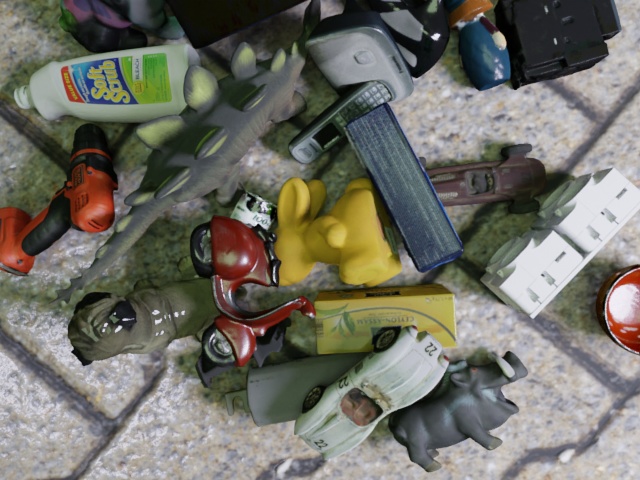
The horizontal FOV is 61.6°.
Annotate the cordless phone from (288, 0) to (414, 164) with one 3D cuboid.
[{"bbox_3d":[0.014,-0.183,0.661,0.184,0.146,0.089,-41,57,9],"label":"cordless phone"}]

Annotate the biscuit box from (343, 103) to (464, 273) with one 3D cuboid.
[{"bbox_3d":[0.104,-0.062,0.654,0.063,0.059,0.202,-27,87,17],"label":"biscuit box"}]

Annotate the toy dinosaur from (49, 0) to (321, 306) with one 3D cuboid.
[{"bbox_3d":[-0.143,-0.109,0.645,0.105,0.198,0.471,37,92,6],"label":"toy dinosaur"}]

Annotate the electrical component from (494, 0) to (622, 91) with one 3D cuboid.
[{"bbox_3d":[0.300,-0.266,0.678,0.134,0.058,0.114,-17,91,5],"label":"electrical component"}]

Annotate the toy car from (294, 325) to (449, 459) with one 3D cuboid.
[{"bbox_3d":[0.057,0.175,0.620,0.202,0.056,0.073,-42,104,15],"label":"toy car"}]

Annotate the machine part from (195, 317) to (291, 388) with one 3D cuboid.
[{"bbox_3d":[-0.103,0.148,0.710,0.139,0.084,0.039,-27,108,15],"label":"machine part"}]

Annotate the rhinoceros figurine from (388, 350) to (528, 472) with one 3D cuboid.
[{"bbox_3d":[0.181,0.213,0.690,0.190,0.073,0.112,-32,78,6],"label":"rhinoceros figurine"}]

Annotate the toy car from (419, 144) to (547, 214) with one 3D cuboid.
[{"bbox_3d":[0.189,-0.071,0.692,0.202,0.053,0.089,-5,93,4],"label":"toy car"}]

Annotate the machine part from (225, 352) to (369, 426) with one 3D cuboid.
[{"bbox_3d":[-0.005,0.188,0.697,0.243,0.079,0.079,-10,90,6],"label":"machine part"}]

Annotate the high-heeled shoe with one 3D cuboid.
[{"bbox_3d":[0.066,-0.321,0.706,0.249,0.086,0.145,34,131,24],"label":"high-heeled shoe"}]

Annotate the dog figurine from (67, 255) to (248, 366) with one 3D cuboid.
[{"bbox_3d":[-0.188,0.089,0.654,0.172,0.190,0.121,-27,89,3],"label":"dog figurine"}]

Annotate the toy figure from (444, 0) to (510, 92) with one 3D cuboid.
[{"bbox_3d":[0.195,-0.268,0.684,0.064,0.058,0.154,-19,93,27],"label":"toy figure"}]

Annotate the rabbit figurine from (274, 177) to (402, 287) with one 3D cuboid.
[{"bbox_3d":[-0.001,-0.002,0.680,0.173,0.122,0.162,-22,86,23],"label":"rabbit figurine"}]

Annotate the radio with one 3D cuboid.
[{"bbox_3d":[-0.054,-0.310,0.623,0.230,0.131,0.073,-12,125,25],"label":"radio"}]

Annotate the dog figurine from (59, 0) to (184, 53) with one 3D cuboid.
[{"bbox_3d":[-0.259,-0.319,0.642,0.192,0.219,0.108,-13,86,4],"label":"dog figurine"}]

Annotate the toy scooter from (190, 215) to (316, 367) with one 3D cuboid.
[{"bbox_3d":[-0.078,0.054,0.639,0.135,0.075,0.184,-9,79,1],"label":"toy scooter"}]

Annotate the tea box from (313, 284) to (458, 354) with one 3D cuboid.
[{"bbox_3d":[0.080,0.097,0.680,0.170,0.098,0.068,-3,91,3],"label":"tea box"}]
